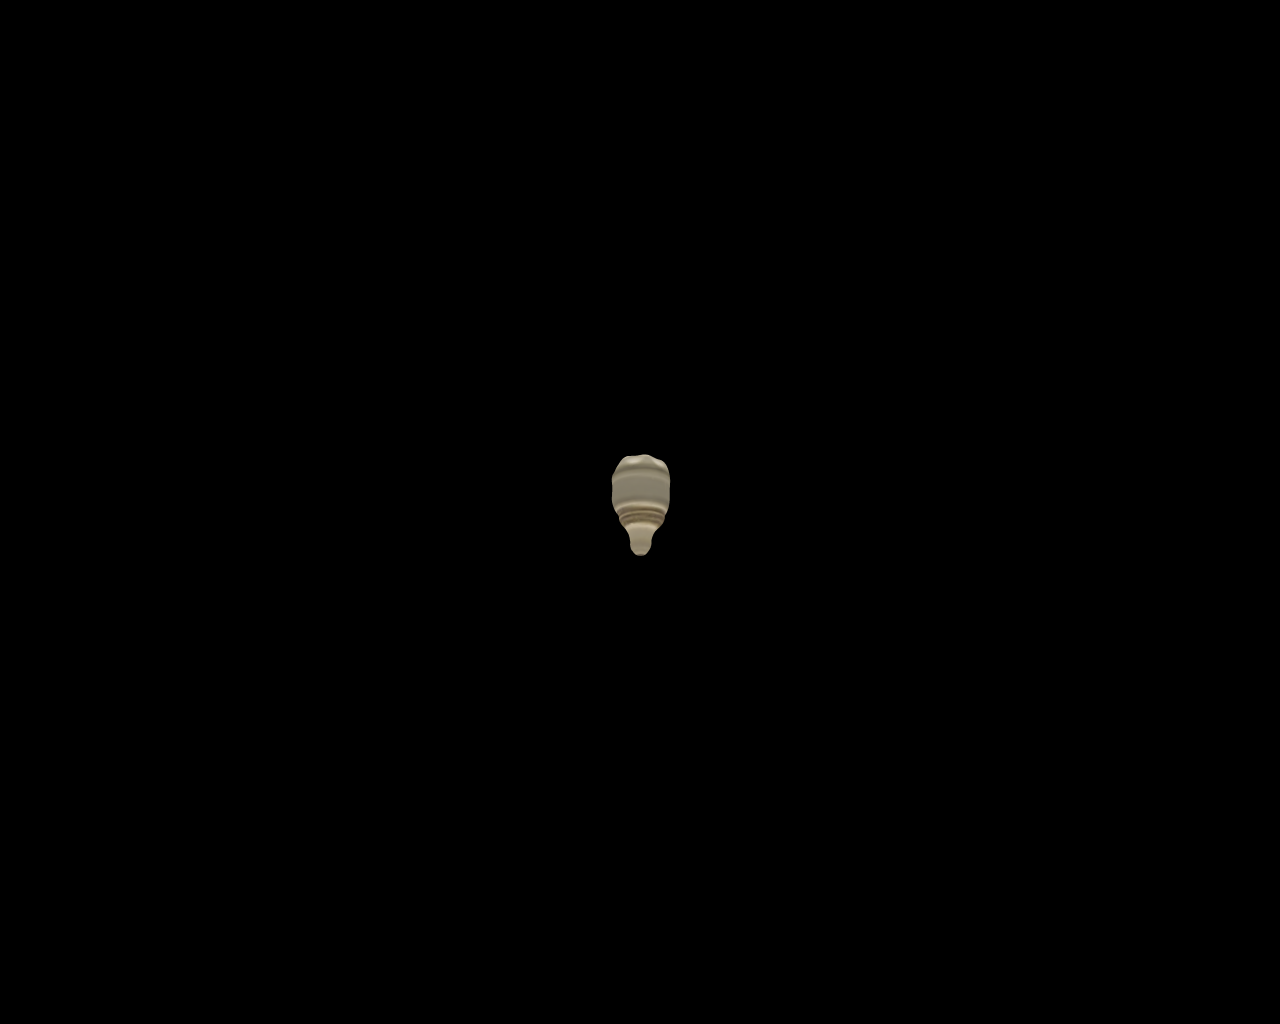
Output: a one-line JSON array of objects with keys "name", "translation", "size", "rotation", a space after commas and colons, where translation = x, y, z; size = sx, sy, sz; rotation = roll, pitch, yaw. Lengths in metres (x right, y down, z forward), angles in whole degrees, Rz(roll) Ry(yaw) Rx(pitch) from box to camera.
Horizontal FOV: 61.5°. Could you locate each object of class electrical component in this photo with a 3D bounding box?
[{"name": "electrical component", "translation": [0.001, -0.003, 0.650], "size": [0.035, 0.061, 0.035], "rotation": [0, -20, 0]}]
